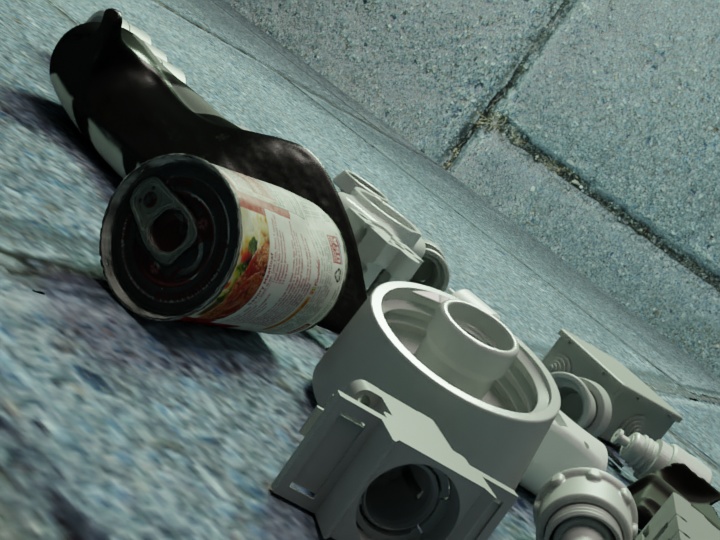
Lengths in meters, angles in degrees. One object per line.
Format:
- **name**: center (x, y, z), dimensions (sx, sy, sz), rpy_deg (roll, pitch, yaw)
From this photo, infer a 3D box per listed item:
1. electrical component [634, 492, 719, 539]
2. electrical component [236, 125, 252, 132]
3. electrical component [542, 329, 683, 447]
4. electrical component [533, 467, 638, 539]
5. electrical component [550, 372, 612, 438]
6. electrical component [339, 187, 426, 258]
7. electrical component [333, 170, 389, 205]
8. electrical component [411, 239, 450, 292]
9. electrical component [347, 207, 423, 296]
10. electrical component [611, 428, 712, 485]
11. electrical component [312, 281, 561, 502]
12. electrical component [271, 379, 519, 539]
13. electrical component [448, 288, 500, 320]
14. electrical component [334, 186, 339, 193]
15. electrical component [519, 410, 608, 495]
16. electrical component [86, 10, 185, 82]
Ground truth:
- **electrical component**: center (0.141, 0.143, 0.468), dimensions (0.050, 0.055, 0.089), rpy_deg (38, 10, 10)
- **electrical component**: center (-0.075, -0.058, 0.679), dimensions (0.078, 0.058, 0.057), rpy_deg (41, 8, 27)
- **electrical component**: center (0.199, 0.102, 0.878), dimensions (0.100, 0.048, 0.099), rpy_deg (28, 12, -37)
- **electrical component**: center (0.100, 0.119, 0.479), dimensions (0.048, 0.048, 0.062), rpy_deg (37, 16, 5)
- **electrical component**: center (0.147, 0.095, 0.745), dimensions (0.045, 0.045, 0.055), rpy_deg (42, 11, 30)
- **electrical component**: center (0.003, -0.017, 0.742), dimensions (0.054, 0.059, 0.095), rpy_deg (40, 11, 22)
- **electrical component**: center (-0.010, -0.043, 0.830), dimensions (0.048, 0.055, 0.066), rpy_deg (39, 10, 18)
- **electrical component**: center (0.048, 0.000, 0.857), dimensions (0.045, 0.045, 0.055), rpy_deg (35, 9, -5)
- **electrical component**: center (0.000, 0.000, 0.662), dimensions (0.048, 0.055, 0.066), rpy_deg (25, 14, -47)
- **electrical component**: center (0.216, 0.142, 0.776), dimensions (0.078, 0.040, 0.040), rpy_deg (36, 10, -1)
- **electrical component**: center (0.040, 0.049, 0.488), dimensions (0.108, 0.060, 0.108), rpy_deg (26, 22, -12)
- **electrical component**: center (0.011, 0.074, 0.392), dimensions (0.081, 0.042, 0.063), rpy_deg (33, 9, -20)
- **electrical component**: center (0.088, 0.048, 0.781), dimensions (0.078, 0.040, 0.040), rpy_deg (41, 11, 29)
- **electrical component**: center (-0.037, -0.027, 0.643), dimensions (0.048, 0.062, 0.048), rpy_deg (35, 10, -7)
- **electrical component**: center (0.086, 0.086, 0.588), dimensions (0.077, 0.043, 0.079), rpy_deg (34, 10, -14)
- **electrical component**: center (-0.156, -0.136, 0.777), dimensions (0.074, 0.052, 0.138), rpy_deg (28, 12, -37)
